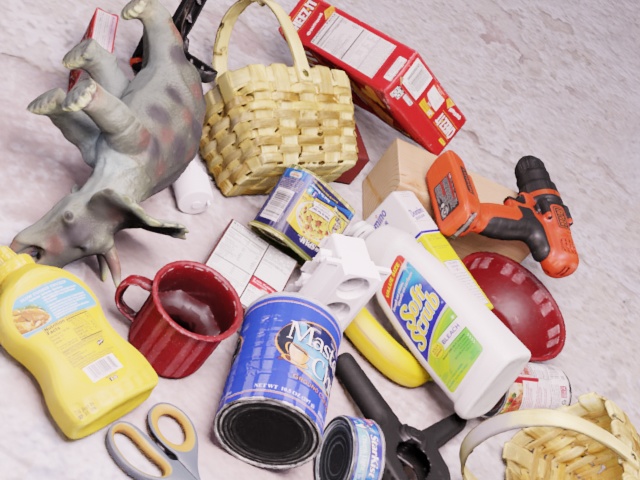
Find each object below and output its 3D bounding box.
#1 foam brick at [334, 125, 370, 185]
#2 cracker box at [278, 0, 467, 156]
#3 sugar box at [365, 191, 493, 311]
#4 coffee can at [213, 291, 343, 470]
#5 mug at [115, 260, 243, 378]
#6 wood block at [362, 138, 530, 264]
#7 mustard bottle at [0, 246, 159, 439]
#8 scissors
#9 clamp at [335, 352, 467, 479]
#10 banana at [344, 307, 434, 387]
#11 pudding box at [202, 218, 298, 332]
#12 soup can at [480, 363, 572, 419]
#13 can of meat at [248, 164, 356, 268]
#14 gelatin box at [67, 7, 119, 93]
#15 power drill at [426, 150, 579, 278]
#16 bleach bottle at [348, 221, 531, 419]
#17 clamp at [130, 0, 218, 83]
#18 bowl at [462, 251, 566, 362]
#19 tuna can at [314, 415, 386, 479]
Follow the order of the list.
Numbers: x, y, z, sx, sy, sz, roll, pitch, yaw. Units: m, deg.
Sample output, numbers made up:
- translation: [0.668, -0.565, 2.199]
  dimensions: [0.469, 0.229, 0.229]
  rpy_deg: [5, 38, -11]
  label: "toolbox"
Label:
- translation: [0.019, -0.118, 1.359]
  dimensions: [0.051, 0.053, 0.078]
  rpy_deg: [7, 50, -33]
  label: "foam brick"
- translation: [0.066, -0.210, 1.361]
  dimensions: [0.214, 0.072, 0.164]
  rpy_deg: [37, -2, 38]
  label: "cracker box"
- translation: [0.116, 0.037, 1.250]
  dimensions: [0.048, 0.093, 0.176]
  rpy_deg: [-4, 55, -47]
  label: "sugar box"
- translation: [-0.038, 0.134, 1.031]
  dimensions: [0.102, 0.103, 0.140]
  rpy_deg: [28, 41, -13]
  label: "coffee can"
- translation: [-0.143, 0.074, 1.025]
  dimensions: [0.117, 0.082, 0.093]
  rpy_deg: [28, 40, -12]
  label: "mug"
- translation: [0.165, -0.034, 1.359]
  dimensions: [0.205, 0.090, 0.091]
  rpy_deg: [22, 42, -19]
  label: "wood block"
- translation: [-0.238, 0.081, 0.964]
  dimensions: [0.096, 0.058, 0.192]
  rpy_deg: [-28, 72, -41]
  label: "mustard bottle"
- translation: [-0.103, 0.221, 0.967]
  dimensions: [0.201, 0.016, 0.096]
  rpy_deg: [37, 39, -2]
  label: "scissors"
- translation: [0.078, 0.200, 1.082]
  dimensions: [0.164, 0.036, 0.210]
  rpy_deg: [30, 24, -6]
  label: "clamp"
- translation: [0.054, 0.099, 1.192]
  dimensions: [0.198, 0.037, 0.069]
  rpy_deg: [46, 16, 6]
  label: "banana"
- translation: [-0.083, 0.040, 1.139]
  dimensions: [0.090, 0.039, 0.113]
  rpy_deg: [33, 37, -5]
  label: "pudding box"
- translation: [0.230, 0.174, 1.226]
  dimensions: [0.102, 0.069, 0.068]
  rpy_deg: [10, 47, -31]
  label: "soup can"
- translation: [-0.018, -0.023, 1.182]
  dimensions: [0.102, 0.058, 0.084]
  rpy_deg: [42, 75, -40]
  label: "can of meat"
- translation: [-0.260, -0.210, 1.217]
  dimensions: [0.030, 0.073, 0.089]
  rpy_deg: [19, 43, -22]
  label: "gelatin box"
- translation: [0.222, -0.049, 1.297]
  dimensions: [0.187, 0.057, 0.184]
  rpy_deg: [14, 45, -27]
  label: "power drill"
- translation: [0.114, 0.075, 1.183]
  dimensions: [0.067, 0.103, 0.251]
  rpy_deg: [0, 39, -51]
  label: "bleach bottle"
- translation: [-0.168, -0.217, 1.238]
  dimensions: [0.039, 0.172, 0.120]
  rpy_deg: [8, 70, -33]
  label: "clamp"
- translation: [0.220, 0.093, 1.305]
  dimensions: [0.162, 0.055, 0.162]
  rpy_deg: [21, 42, -20]
  label: "bowl"
- translation: [0.027, 0.212, 1.020]
  dimensions: [0.033, 0.086, 0.086]
  rpy_deg: [16, 44, -23]
  label: "tuna can"
